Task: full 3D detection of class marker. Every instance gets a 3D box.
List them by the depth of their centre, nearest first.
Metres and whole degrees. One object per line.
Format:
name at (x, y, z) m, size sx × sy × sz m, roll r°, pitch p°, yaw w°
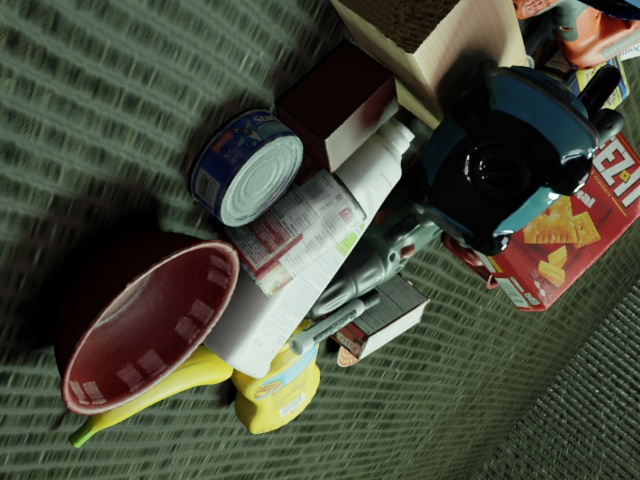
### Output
marker at (0.017, 0.075, 1.018) m, size 0.120 × 0.020 × 0.020 m, roll -30°, pitch 151°, yaw -41°

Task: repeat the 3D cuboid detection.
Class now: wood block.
wood block at (0.086, -0.157, 0.800) m, size 0.091 × 0.090 × 0.206 m, roll -49°, pitch 159°, yaw 1°

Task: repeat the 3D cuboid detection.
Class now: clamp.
clamp at (0.217, -0.071, 1.016) m, size 0.210 × 0.036 × 0.164 m, roll -50°, pitch -177°, yaw 20°

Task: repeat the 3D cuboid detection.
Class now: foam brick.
foam brick at (0.014, -0.101, 0.806) m, size 0.078 × 0.051 × 0.053 m, roll -44°, pitch 157°, yaw -14°

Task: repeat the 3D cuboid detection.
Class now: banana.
banana at (-0.132, 0.121, 0.925) m, size 0.070 × 0.037 × 0.197 m, roll -41°, pitch 165°, yaw 36°

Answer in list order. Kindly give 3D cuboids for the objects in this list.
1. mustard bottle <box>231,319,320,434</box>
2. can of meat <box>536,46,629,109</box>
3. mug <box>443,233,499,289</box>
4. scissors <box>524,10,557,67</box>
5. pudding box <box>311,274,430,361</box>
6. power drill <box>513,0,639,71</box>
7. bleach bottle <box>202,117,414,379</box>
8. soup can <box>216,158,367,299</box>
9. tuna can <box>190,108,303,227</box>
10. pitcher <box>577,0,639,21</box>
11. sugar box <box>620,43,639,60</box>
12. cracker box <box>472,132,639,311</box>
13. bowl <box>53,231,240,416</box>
mustard bottle at (-0.044, 0.122, 1.059) m, size 0.096 × 0.058 × 0.192 m, roll -34°, pitch 155°, yaw -19°
can of meat at (0.270, -0.162, 1.112) m, size 0.084 × 0.058 × 0.102 m, roll -44°, pitch 132°, yaw -15°
mug at (0.197, 0.002, 1.292) m, size 0.117 × 0.081 × 0.093 m, roll -22°, pitch 146°, yaw -50°
scissors at (0.224, -0.221, 1.059) m, size 0.096 × 0.016 × 0.202 m, roll -43°, pitch 158°, yaw -15°
pudding box at (0.045, 0.065, 1.092) m, size 0.113 × 0.090 × 0.039 m, roll -27°, pitch 149°, yaw -45°
power drill at (0.264, -0.236, 0.966) m, size 0.185 × 0.057 × 0.187 m, roll -27°, pitch 156°, yaw 17°
bleach bottle at (-0.006, 0.001, 0.927) m, size 0.251 × 0.068 × 0.102 m, roll -51°, pitch 159°, yaw -2°
soup can at (-0.022, -0.011, 0.843) m, size 0.102 × 0.068 × 0.068 m, roll -39°, pitch 158°, yaw -2°
tuna can at (-0.053, -0.052, 0.782) m, size 0.086 × 0.034 × 0.086 m, roll -40°, pitch 157°, yaw -21°
pitcher at (0.235, -0.225, 0.763) m, size 0.145 × 0.243 × 0.149 m, roll -59°, pitch 163°, yaw 19°
sugar box at (0.321, -0.250, 1.112) m, size 0.093 × 0.048 × 0.176 m, roll -15°, pitch 159°, yaw 2°
cracker box at (0.265, -0.048, 1.220) m, size 0.213 × 0.164 × 0.072 m, roll -42°, pitch -170°, yaw -15°
bowl at (-0.134, 0.048, 0.764) m, size 0.162 × 0.055 × 0.162 m, roll -40°, pitch 157°, yaw -21°
